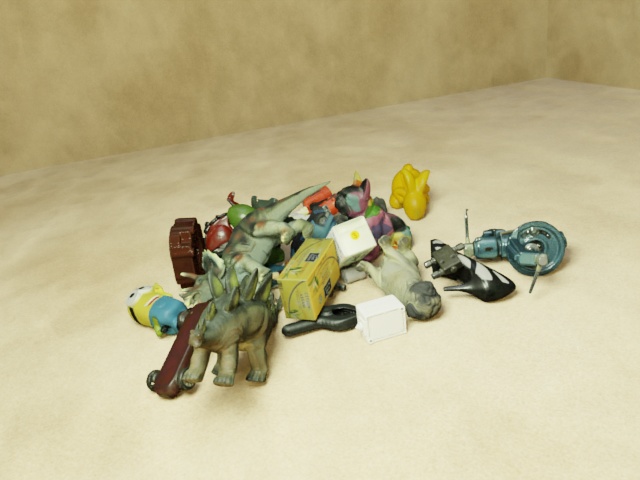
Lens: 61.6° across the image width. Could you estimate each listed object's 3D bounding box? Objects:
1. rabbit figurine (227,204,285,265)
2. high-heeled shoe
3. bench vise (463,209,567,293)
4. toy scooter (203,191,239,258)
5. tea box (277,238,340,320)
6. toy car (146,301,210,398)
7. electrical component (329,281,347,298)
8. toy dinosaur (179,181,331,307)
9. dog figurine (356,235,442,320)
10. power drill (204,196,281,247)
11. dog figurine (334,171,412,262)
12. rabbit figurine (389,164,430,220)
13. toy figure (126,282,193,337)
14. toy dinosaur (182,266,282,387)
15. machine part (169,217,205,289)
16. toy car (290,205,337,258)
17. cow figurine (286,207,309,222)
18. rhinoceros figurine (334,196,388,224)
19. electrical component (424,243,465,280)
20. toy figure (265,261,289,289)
[{"bbox_3d":[-0.163,-0.012,1.309,0.159,0.170,0.121,-19,0,3],"label":"rabbit figurine"},{"bbox_3d":[0.322,0.052,1.167,0.145,0.086,0.249,-5,29,4],"label":"high-heeled shoe"},{"bbox_3d":[0.422,0.019,1.145,0.224,0.128,0.240,7,12,8],"label":"bench vise"},{"bbox_3d":[-0.232,-0.045,1.395,0.184,0.135,0.075,-32,1,-2],"label":"toy scooter"},{"bbox_3d":[-0.019,0.076,1.100,0.068,0.098,0.170,-1,30,21],"label":"tea box"},{"bbox_3d":[-0.244,0.199,0.992,0.089,0.053,0.202,-15,37,28],"label":"toy car"},{"bbox_3d":[-0.002,0.099,1.209,0.078,0.045,0.102,-28,30,-35],"label":"electrical component"},{"bbox_3d":[-0.147,0.008,1.201,0.192,0.131,0.405,24,68,23],"label":"toy dinosaur"},{"bbox_3d":[0.192,0.095,1.127,0.172,0.121,0.191,1,39,-49],"label":"dog figurine"},{"bbox_3d":[-0.202,-0.037,1.507,0.232,0.085,0.207,6,38,22],"label":"power drill"},{"bbox_3d":[0.133,-0.064,1.326,0.192,0.219,0.109,-14,27,-11],"label":"dog figurine"},{"bbox_3d":[0.276,-0.135,1.563,0.122,0.162,0.173,4,41,-2],"label":"rabbit figurine"},{"bbox_3d":[-0.343,0.157,1.150,0.180,0.089,0.082,17,20,29],"label":"toy figure"},{"bbox_3d":[-0.133,0.148,0.950,0.105,0.198,0.471,7,-7,9],"label":"toy dinosaur"},{"bbox_3d":[-0.322,0.030,1.327,0.056,0.179,0.179,-5,23,-1],"label":"machine part"},{"bbox_3d":[-0.003,-0.004,1.367,0.103,0.161,0.109,33,8,-15],"label":"toy car"},{"bbox_3d":[-0.047,-0.036,1.510,0.098,0.068,0.167,-22,23,-17],"label":"cow figurine"},{"bbox_3d":[0.125,-0.067,1.531,0.190,0.073,0.112,-27,19,-34],"label":"rhinoceros figurine"},{"bbox_3d":[0.265,0.042,1.112,0.094,0.021,0.063,-29,43,2],"label":"electrical component"},{"bbox_3d":[-0.090,0.078,1.277,0.154,0.057,0.064,-14,32,-24],"label":"toy figure"}]
